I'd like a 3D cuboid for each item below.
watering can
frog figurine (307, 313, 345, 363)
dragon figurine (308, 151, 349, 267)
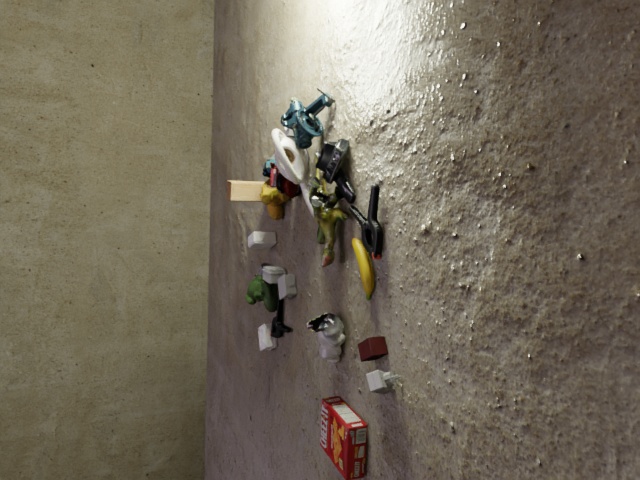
[{"bbox_3d":[-0.085,-0.258,1.903,0.343,0.103,0.228,62,-165,-17],"label":"watering can"},{"bbox_3d":[0.038,0.324,1.689,0.158,0.124,0.136,57,150,-12],"label":"frog figurine"},{"bbox_3d":[0.005,-0.089,1.761,0.237,0.122,0.420,104,164,-47],"label":"dragon figurine"}]
